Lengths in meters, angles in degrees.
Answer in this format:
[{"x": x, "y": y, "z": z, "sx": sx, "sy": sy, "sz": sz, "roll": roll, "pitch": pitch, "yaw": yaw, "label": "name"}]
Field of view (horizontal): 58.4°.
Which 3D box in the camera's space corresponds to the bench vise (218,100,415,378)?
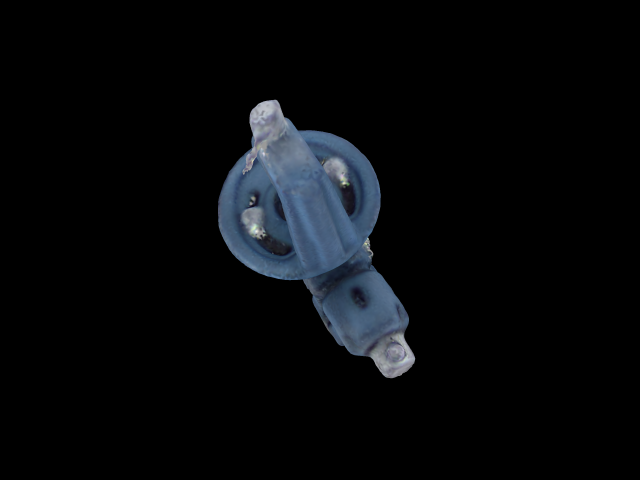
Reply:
[{"x": 0.012, "y": -0.008, "z": 0.401, "sx": 0.207, "sy": 0.220, "sz": 0.121, "roll": 40, "pitch": 83, "yaw": 6, "label": "bench vise"}]
